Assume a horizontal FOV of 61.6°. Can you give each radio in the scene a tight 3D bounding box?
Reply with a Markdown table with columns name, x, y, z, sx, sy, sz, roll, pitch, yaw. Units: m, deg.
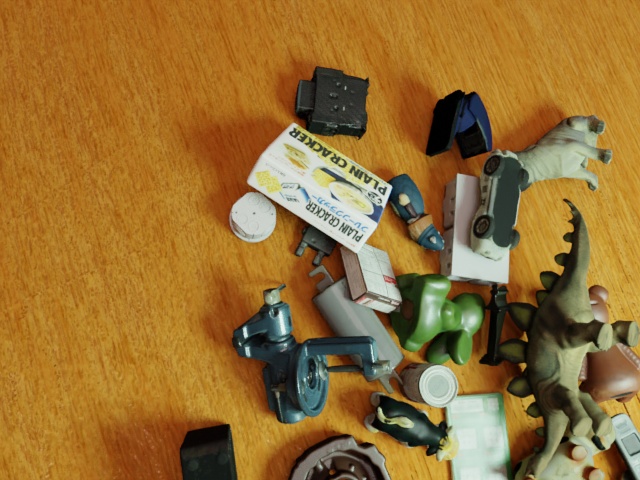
| name | x | y | z | sx | sy | sz | roll | pitch | yaw |
| --- | --- | --- | --- | --- | --- | --- | --- | --- | --- |
| radio | -0.149 | 0.394 | 0.777 | 0.073 | 0.131 | 0.229 | -9 | 80 | -10 |

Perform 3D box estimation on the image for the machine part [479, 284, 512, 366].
| name | x | y | z | sx | sy | sz | roll | pitch | yaw |
| --- | --- | --- | --- | --- | --- | --- | --- | --- | --- |
| machine part | 0.303 | 0.146 | 0.924 | 0.039 | 0.084 | 0.138 | 7 | 88 | 26 |

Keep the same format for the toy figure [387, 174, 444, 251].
| name | x | y | z | sx | sy | sz | roll | pitch | yaw |
| --- | --- | --- | --- | --- | --- | --- | --- | --- | --- |
| toy figure | 0.173 | -0.045 | 0.972 | 0.064 | 0.058 | 0.154 | -18 | 78 | -37 |

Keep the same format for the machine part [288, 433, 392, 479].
| name | x | y | z | sx | sy | sz | roll | pitch | yaw |
| --- | --- | --- | --- | --- | --- | --- | --- | --- | --- |
| machine part | 0.035 | 0.399 | 0.850 | 0.179 | 0.056 | 0.179 | 2 | 77 | -9 |

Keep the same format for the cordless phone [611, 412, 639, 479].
| name | x | y | z | sx | sy | sz | roll | pitch | yaw |
| --- | --- | --- | --- | --- | --- | --- | --- | --- | --- |
| cordless phone | 0.589 | 0.381 | 0.946 | 0.147 | 0.088 | 0.184 | -20 | 78 | -14 |

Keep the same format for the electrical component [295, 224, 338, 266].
| name | x | y | z | sx | sy | sz | roll | pitch | yaw |
| --- | --- | --- | --- | --- | --- | --- | --- | --- | --- |
| electrical component | -0.002 | -0.003 | 0.949 | 0.063 | 0.021 | 0.094 | 30 | 74 | -2 |

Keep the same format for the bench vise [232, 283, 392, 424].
| name | x | y | z | sx | sy | sz | roll | pitch | yaw |
| --- | --- | --- | --- | --- | --- | --- | --- | --- | --- |
| bench vise | -0.009 | 0.176 | 0.836 | 0.241 | 0.129 | 0.223 | -7 | 86 | 22 |

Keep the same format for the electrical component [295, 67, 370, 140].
| name | x | y | z | sx | sy | sz | roll | pitch | yaw |
| --- | --- | --- | --- | --- | --- | --- | --- | --- | --- |
| electrical component | 0.022 | -0.251 | 0.990 | 0.134 | 0.058 | 0.115 | 5 | 75 | -10 |

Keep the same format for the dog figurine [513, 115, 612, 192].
| name | x | y | z | sx | sy | sz | roll | pitch | yaw |
| --- | --- | --- | --- | --- | --- | --- | --- | --- | --- |
| dog figurine | 0.435 | -0.176 | 1.039 | 0.191 | 0.121 | 0.172 | 2 | 42 | 7 |

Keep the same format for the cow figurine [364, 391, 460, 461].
| name | x | y | z | sx | sy | sz | roll | pitch | yaw |
| --- | --- | --- | --- | --- | --- | --- | --- | --- | --- |
| cow figurine | 0.160 | 0.305 | 0.871 | 0.167 | 0.098 | 0.068 | 24 | 73 | -1 |

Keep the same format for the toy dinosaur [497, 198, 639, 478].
| name | x | y | z | sx | sy | sz | roll | pitch | yaw |
| --- | --- | --- | --- | --- | --- | --- | --- | --- | --- |
| toy dinosaur | 0.402 | 0.152 | 0.890 | 0.105 | 0.199 | 0.471 | 24 | 82 | -31 |

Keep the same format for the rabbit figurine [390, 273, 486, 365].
| name | x | y | z | sx | sy | sz | roll | pitch | yaw |
| --- | --- | --- | --- | --- | --- | --- | --- | --- | --- |
| rabbit figurine | 0.218 | 0.133 | 0.915 | 0.170 | 0.121 | 0.159 | 5 | 76 | -25 |

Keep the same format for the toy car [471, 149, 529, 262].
| name | x | y | z | sx | sy | sz | roll | pitch | yaw |
| --- | --- | --- | --- | --- | --- | --- | --- | --- | --- |
| toy car | 0.312 | -0.063 | 0.936 | 0.073 | 0.056 | 0.201 | 21 | 73 | -22 |

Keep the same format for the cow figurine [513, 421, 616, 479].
| name | x | y | z | sx | sy | sz | roll | pitch | yaw |
| --- | --- | --- | --- | --- | --- | --- | --- | --- | --- |
| cow figurine | 0.414 | 0.365 | 0.906 | 0.195 | 0.127 | 0.085 | -37 | 87 | -1 |

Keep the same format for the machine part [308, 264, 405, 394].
| name | x | y | z | sx | sy | sz | roll | pitch | yaw |
| --- | --- | --- | --- | --- | --- | --- | --- | --- | --- |
| machine part | 0.063 | 0.146 | 0.900 | 0.079 | 0.079 | 0.243 | -32 | 84 | -15 |

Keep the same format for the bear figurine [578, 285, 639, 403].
| name | x | y | z | sx | sy | sz | roll | pitch | yaw |
| --- | --- | --- | --- | --- | --- | --- | --- | --- | --- |
| bear figurine | 0.484 | 0.190 | 0.964 | 0.120 | 0.131 | 0.196 | -14 | 58 | -2 |

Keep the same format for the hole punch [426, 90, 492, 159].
| name | x | y | z | sx | sy | sz | roll | pitch | yaw |
| --- | --- | --- | --- | --- | --- | --- | --- | --- | --- |
| hole punch | 0.262 | -0.208 | 0.991 | 0.092 | 0.142 | 0.115 | 9 | 90 | -7 |
